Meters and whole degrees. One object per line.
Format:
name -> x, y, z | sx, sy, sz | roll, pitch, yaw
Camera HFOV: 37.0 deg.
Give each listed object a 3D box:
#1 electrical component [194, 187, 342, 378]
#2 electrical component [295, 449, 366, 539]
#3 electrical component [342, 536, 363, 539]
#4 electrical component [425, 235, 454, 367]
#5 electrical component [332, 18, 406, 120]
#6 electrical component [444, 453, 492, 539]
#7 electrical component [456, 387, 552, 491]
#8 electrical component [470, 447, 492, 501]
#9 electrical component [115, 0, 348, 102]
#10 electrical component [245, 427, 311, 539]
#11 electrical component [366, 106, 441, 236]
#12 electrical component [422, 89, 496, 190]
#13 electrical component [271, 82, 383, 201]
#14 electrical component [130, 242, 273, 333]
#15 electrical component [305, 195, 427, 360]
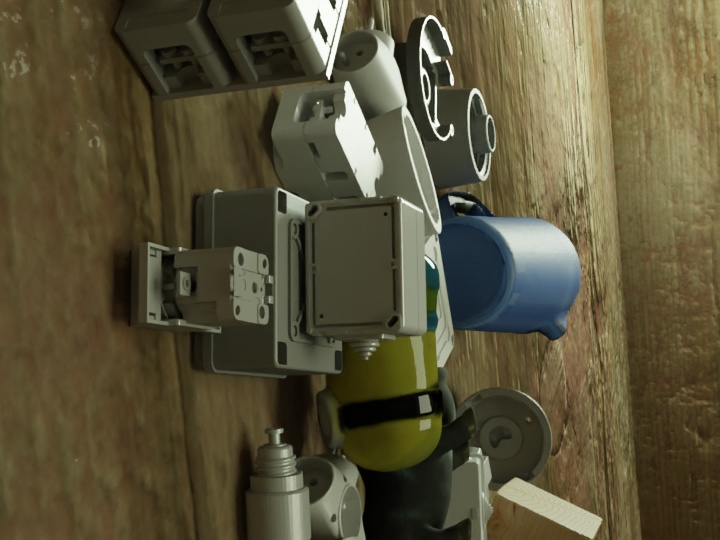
electrical component -> -0.054, 0.011, 0.671 | 0.109, 0.056, 0.108 | 20, 68, -68
electrical component -> -0.023, 0.155, 0.750 | 0.079, 0.044, 0.077 | -73, 152, -44
electrical component -> -0.004, 0.237, 0.703 | 0.108, 0.060, 0.108 | -39, 142, -39
electrical component -> 0.038, 0.030, 0.920 | 0.078, 0.057, 0.113 | -51, 134, -62
electrical component -> 0.008, -0.172, 0.893 | 0.077, 0.043, 0.079 | 54, 37, -56
electrical component -> 0.060, 0.200, 0.896 | 0.048, 0.100, 0.099 | 31, 57, -82
electrical component -> 0.152, 0.177, 1.145 | 0.060, 0.108, 0.108 | 6, 81, -76
electrical component -> 0.093, 0.214, 1.035 | 0.096, 0.061, 0.061 | -56, 138, -59
electrical component -> -0.061, -0.190, 0.614 | 0.060, 0.105, 0.186 | 62, 31, -49
electrical component -> -0.052, 0.139, 0.677 | 0.040, 0.040, 0.078 | 1, 85, -70
electrical component -> 0.022, -0.073, 0.879 | 0.108, 0.060, 0.108 | -15, 90, -79
electrical component -> 0.110, -0.142, 1.144 | 0.108, 0.060, 0.108 | -4, 90, -70
electrical component -> -0.026, -0.084, 0.766 | 0.089, 0.056, 0.050 | 64, 30, -47
electrical component -> -0.084, 0.010, 0.578 | 0.081, 0.064, 0.042 | 18, 69, -68
electrical component -> 0.006, 0.007, 0.657 | 0.061, 0.062, 0.096 | 17, 70, -69
